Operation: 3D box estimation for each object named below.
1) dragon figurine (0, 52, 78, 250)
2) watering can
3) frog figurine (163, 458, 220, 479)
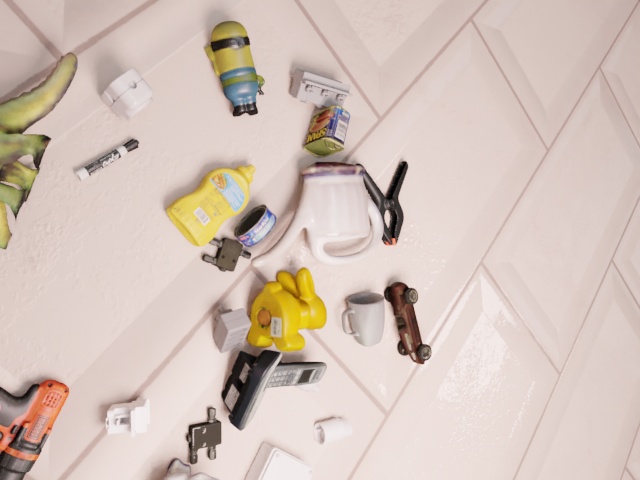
[{"bbox_3d":[-0.533,-0.129,0.741,0.241,0.415,0.121,18,-16,-23],"label":"dragon figurine"},{"bbox_3d":[0.003,-0.054,1.080,0.349,0.225,0.103,-5,-3,-38],"label":"watering can"},{"bbox_3d":[-0.212,0.450,0.857,0.124,0.137,0.159,-21,8,-32],"label":"frog figurine"}]
